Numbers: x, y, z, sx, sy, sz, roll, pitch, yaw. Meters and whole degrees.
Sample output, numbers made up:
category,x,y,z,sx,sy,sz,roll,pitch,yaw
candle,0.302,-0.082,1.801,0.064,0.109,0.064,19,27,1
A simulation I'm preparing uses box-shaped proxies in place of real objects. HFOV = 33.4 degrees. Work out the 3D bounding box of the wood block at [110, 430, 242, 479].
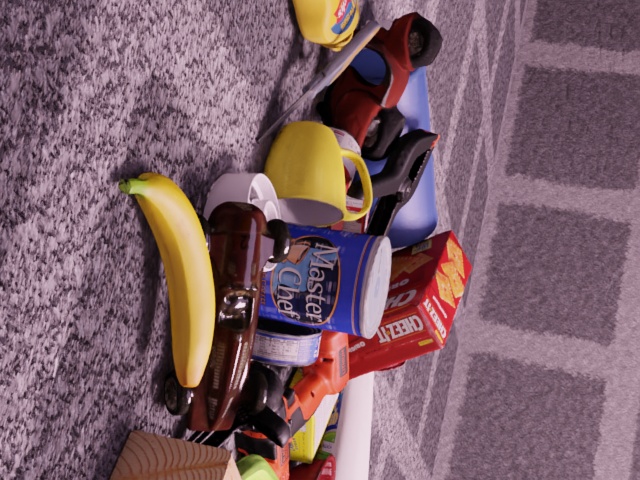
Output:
category,x,y,z,sx,sy,sz,roll,pitch,yaw
wood block,-0.111,0.255,0.905,0.206,0.091,0.090,79,24,-52

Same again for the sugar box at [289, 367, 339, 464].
category,x,y,z,sx,sy,sz,roll,pitch,yaw
sugar box,-0.006,0.192,1.370,0.176,0.048,0.093,-66,161,-56

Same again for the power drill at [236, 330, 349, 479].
category,x,y,z,sx,sy,sz,roll,pitch,yaw
power drill,-0.032,0.165,1.192,0.187,0.057,0.184,-48,148,-45

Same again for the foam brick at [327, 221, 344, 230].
category,x,y,z,sx,sy,sz,roll,pitch,yaw
foam brick,-0.008,0.002,1.231,0.053,0.051,0.078,55,45,-67

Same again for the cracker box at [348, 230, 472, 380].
category,x,y,z,sx,sy,sz,roll,pitch,yaw
cracker box,0.091,0.082,1.351,0.072,0.164,0.213,60,27,-13

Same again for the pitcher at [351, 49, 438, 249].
category,x,y,z,sx,sy,sz,roll,pitch,yaw
pitcher,0.076,-0.114,1.366,0.149,0.145,0.243,-82,169,-55

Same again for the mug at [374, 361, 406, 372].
category,x,y,z,sx,sy,sz,roll,pitch,yaw
mug,0.080,0.139,1.612,0.117,0.093,0.081,-133,-139,-69

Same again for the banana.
category,x,y,z,sx,sy,sz,roll,pitch,yaw
banana,-0.114,0.022,0.835,0.069,0.037,0.198,-45,133,-41

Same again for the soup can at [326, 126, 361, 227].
category,x,y,z,sx,sy,sz,roll,pitch,yaw
soup can,0.002,-0.071,1.191,0.102,0.068,0.068,-68,161,-44

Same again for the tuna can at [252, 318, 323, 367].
category,x,y,z,sx,sy,sz,roll,pitch,yaw
tuna can,-0.042,0.101,1.089,0.086,0.086,0.034,-23,122,-73

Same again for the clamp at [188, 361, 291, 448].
category,x,y,z,sx,sy,sz,roll,pitch,yaw
clamp,-0.067,0.160,0.993,0.171,0.120,0.039,-63,136,-61

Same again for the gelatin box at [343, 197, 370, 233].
category,x,y,z,sx,sy,sz,roll,pitch,yaw
gelatin box,0.021,-0.023,1.284,0.030,0.073,0.089,-49,144,-64

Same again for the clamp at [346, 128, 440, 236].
category,x,y,z,sx,sy,sz,roll,pitch,yaw
clamp,0.083,-0.065,1.235,0.209,0.036,0.164,-57,159,-28

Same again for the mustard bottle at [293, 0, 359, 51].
category,x,y,z,sx,sy,sz,roll,pitch,yaw
mustard bottle,0.005,-0.260,1.103,0.191,0.058,0.096,72,32,-62

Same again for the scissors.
category,x,y,z,sx,sy,sz,roll,pitch,yaw
scissors,-0.007,-0.159,1.130,0.201,0.016,0.096,-48,-179,-17

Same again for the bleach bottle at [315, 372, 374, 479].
category,x,y,z,sx,sy,sz,roll,pitch,yaw
bleach bottle,0.038,0.233,1.502,0.103,0.068,0.251,164,-67,-70

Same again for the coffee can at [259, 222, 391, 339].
category,x,y,z,sx,sy,sz,roll,pitch,yaw
coffee can,-0.008,0.036,1.067,0.102,0.140,0.103,9,90,-76

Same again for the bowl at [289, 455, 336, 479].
category,x,y,z,sx,sy,sz,roll,pitch,yaw
bowl,-0.028,0.344,1.345,0.162,0.055,0.162,13,90,-77
